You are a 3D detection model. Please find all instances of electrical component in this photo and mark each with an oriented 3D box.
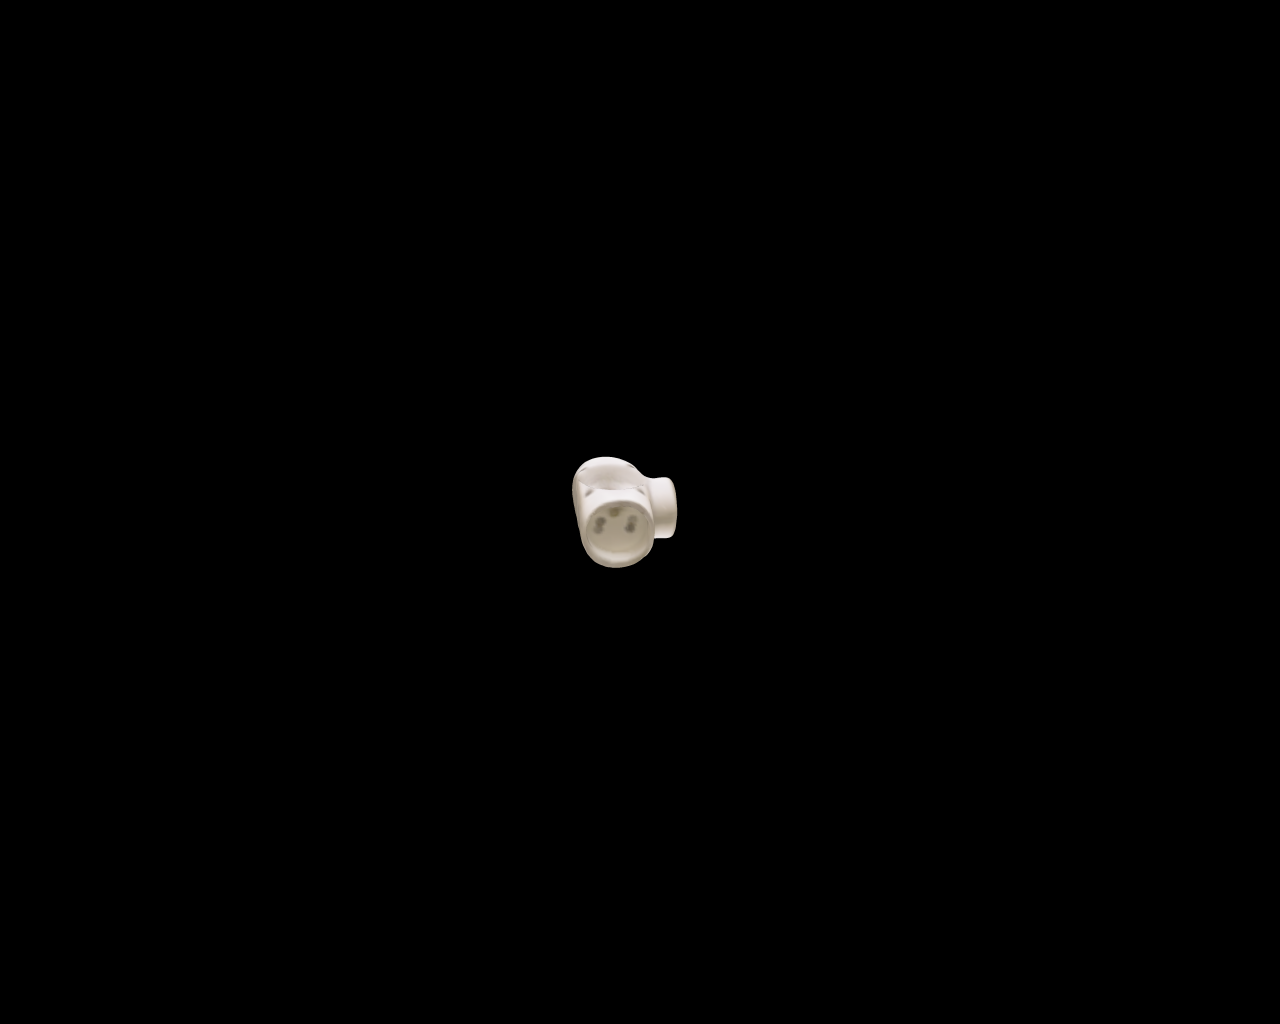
[{"bbox_3d":[0.001,-0.003,0.650,0.079,0.044,0.077,-3,22,-7],"label":"electrical component"}]
